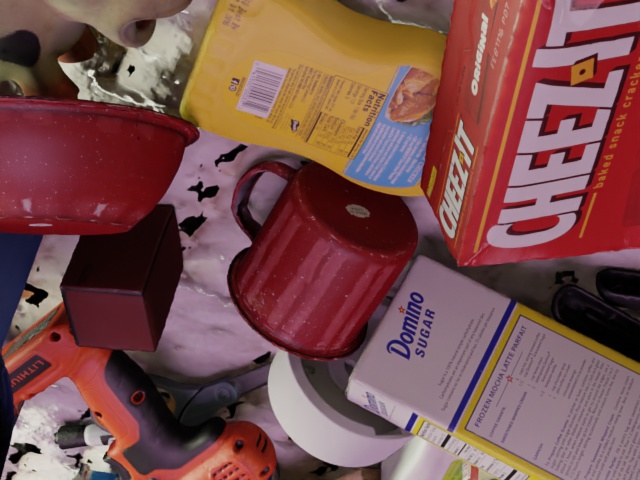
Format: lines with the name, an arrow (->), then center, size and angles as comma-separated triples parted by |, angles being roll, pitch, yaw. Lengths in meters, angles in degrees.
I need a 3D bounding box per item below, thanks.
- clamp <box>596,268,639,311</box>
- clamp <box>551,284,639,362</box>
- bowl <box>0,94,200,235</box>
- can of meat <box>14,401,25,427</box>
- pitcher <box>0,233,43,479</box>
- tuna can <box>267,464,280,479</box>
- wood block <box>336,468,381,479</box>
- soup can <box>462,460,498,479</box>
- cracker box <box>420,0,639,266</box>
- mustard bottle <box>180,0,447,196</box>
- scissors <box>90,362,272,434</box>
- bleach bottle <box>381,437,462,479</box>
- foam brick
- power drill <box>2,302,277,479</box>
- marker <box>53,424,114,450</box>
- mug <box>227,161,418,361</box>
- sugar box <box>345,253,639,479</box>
clamp -> 0.264, 0.027, 0.624 | 0.171, 0.039, 0.120 | 24, 137, -9
clamp -> 0.251, 0.092, 0.639 | 0.165, 0.036, 0.209 | 14, 162, 46
bowl -> -0.144, -0.034, 0.558 | 0.162, 0.055, 0.162 | 1, 175, 0
can of meat -> -0.263, 0.118, 0.757 | 0.058, 0.084, 0.102 | -24, 124, 27
pitcher -> -0.231, 0.058, 0.591 | 0.145, 0.242, 0.149 | 17, 132, -7
tuna can -> -0.075, 0.189, 0.826 | 0.086, 0.033, 0.086 | 4, 132, 5
wood block -> -0.017, 0.256, 0.808 | 0.206, 0.090, 0.090 | -31, 150, 24
soup can -> 0.124, 0.114, 0.671 | 0.068, 0.102, 0.068 | 4, 150, 2
cracker box -> 0.166, -0.074, 0.487 | 0.213, 0.072, 0.164 | -6, 134, -12
mustard bottle -> 0.030, -0.072, 0.558 | 0.191, 0.058, 0.096 | 20, 132, -9
scissors -> -0.069, 0.126, 0.764 | 0.202, 0.016, 0.096 | -8, 107, 16
bleach bottle -> 0.175, 0.172, 0.755 | 0.250, 0.068, 0.103 | 16, 131, -9
foam brick -> -0.120, 0.022, 0.654 | 0.053, 0.078, 0.051 | 3, 133, 8
power drill -> -0.151, 0.141, 0.742 | 0.185, 0.057, 0.187 | -38, 106, 19
marker -> -0.146, 0.146, 0.808 | 0.121, 0.020, 0.020 | -7, 130, 15
mug -> -0.004, 0.001, 0.619 | 0.117, 0.093, 0.082 | 45, 127, 18
sugar box -> 0.113, 0.089, 0.617 | 0.176, 0.093, 0.048 | 27, 156, 12
